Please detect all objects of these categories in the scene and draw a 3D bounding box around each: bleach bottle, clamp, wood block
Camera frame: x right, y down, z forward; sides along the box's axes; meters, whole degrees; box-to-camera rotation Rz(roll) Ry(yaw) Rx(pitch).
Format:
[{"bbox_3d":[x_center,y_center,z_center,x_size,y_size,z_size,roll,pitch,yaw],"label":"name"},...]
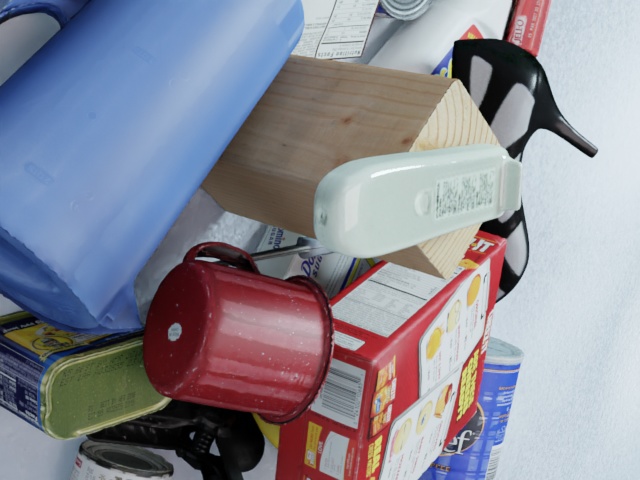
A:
[{"bbox_3d":[0.086,-0.139,0.855,0.250,0.068,0.102,-57,143,-19],"label":"bleach bottle"},{"bbox_3d":[-0.075,0.143,0.732,0.039,0.120,0.171,-56,162,12],"label":"clamp"},{"bbox_3d":[0.004,-0.056,0.689,0.090,0.206,0.090,-58,135,-16],"label":"wood block"}]

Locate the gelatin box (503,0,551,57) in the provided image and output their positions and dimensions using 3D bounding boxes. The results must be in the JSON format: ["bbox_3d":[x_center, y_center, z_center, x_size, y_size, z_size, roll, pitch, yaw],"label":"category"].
[{"bbox_3d":[0.176,-0.191,0.923,0.089,0.030,0.073,-37,142,-87],"label":"gelatin box"}]

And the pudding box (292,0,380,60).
[{"bbox_3d":[0.005,-0.182,0.751,0.089,0.039,0.114,-15,136,-44],"label":"pudding box"}]

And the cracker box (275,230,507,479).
[{"bbox_3d":[0.052,0.098,0.772,0.213,0.072,0.164,-34,137,-51],"label":"cracker box"}]

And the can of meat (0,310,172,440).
[{"bbox_3d":[-0.150,0.078,0.661,0.101,0.084,0.057,-14,112,-44],"label":"can of meat"}]

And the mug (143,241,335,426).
[{"bbox_3d":[-0.053,0.049,0.636,0.081,0.093,0.117,16,47,-34],"label":"mug"}]

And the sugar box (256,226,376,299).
[{"bbox_3d":[0.011,0.051,0.842,0.176,0.048,0.093,54,50,-39],"label":"sugar box"}]

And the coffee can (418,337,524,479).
[{"bbox_3d":[0.117,0.157,0.954,0.102,0.103,0.140,4,100,-47],"label":"coffee can"}]

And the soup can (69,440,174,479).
[{"bbox_3d":[-0.143,0.194,0.719,0.068,0.069,0.102,16,90,-48],"label":"soup can"}]

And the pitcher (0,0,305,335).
[{"bbox_3d":[-0.122,-0.080,0.620,0.242,0.145,0.149,-55,147,-23],"label":"pitcher"}]

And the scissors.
[{"bbox_3d":[-0.005,0.001,0.752,0.201,0.096,0.016,-8,99,-18],"label":"scissors"}]

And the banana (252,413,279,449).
[{"bbox_3d":[-0.017,0.139,0.856,0.069,0.037,0.197,-50,133,-25],"label":"banana"}]

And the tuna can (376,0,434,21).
[{"bbox_3d":[0.057,-0.214,0.821,0.085,0.034,0.086,-17,115,-42],"label":"tuna can"}]
